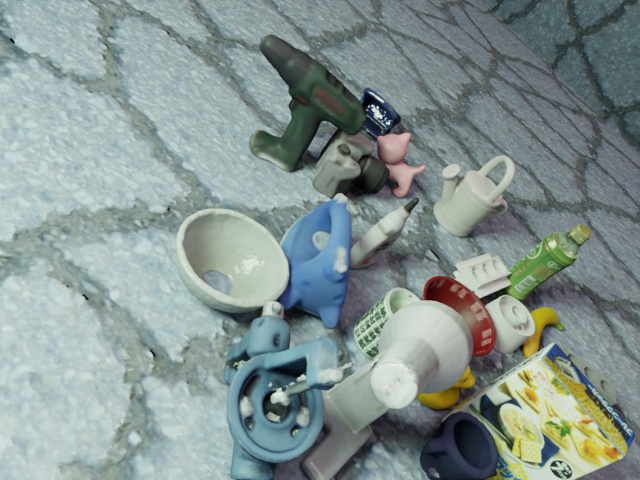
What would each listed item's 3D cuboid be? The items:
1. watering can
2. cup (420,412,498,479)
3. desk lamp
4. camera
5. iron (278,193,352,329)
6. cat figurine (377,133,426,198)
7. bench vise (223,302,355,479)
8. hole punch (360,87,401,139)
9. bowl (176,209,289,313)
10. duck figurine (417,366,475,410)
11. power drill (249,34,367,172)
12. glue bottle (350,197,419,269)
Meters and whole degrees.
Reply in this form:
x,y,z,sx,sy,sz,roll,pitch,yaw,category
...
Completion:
x,y,z,sx,sy,sz,roll,pitch,yaw,category
0.334,-0.103,1.223,0.173,0.193,0.100,5,50,-36,watering can
0.173,0.299,0.792,0.118,0.094,0.091,11,47,-31,cup
0.080,0.186,0.729,0.118,0.213,0.204,48,40,10,desk lamp
0.071,-0.145,1.126,0.137,0.100,0.143,30,40,-13,camera
0.008,0.003,0.902,0.119,0.141,0.258,25,41,-18,iron
0.163,-0.171,1.211,0.128,0.117,0.067,34,39,-7,cat figurine
-0.052,0.148,0.655,0.122,0.219,0.207,3,52,-37,bench vise
0.138,-0.306,1.340,0.108,0.091,0.101,43,39,4,hole punch
-0.132,0.041,0.807,0.168,0.074,0.167,22,42,-21,bowl
0.192,0.213,0.896,0.105,0.086,0.077,27,41,-16,duck figurine
-0.042,-0.231,1.030,0.230,0.208,0.075,24,41,-19,power drill
0.113,-0.015,0.979,0.078,0.173,0.037,-19,66,-47,glue bottle
